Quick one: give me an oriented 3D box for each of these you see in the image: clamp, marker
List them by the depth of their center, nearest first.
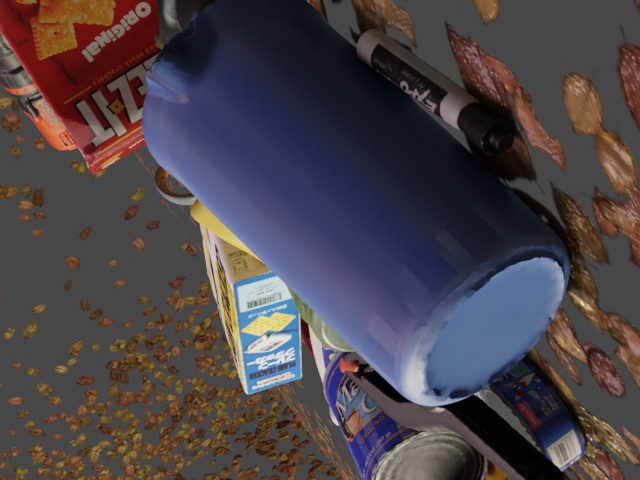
[{"bbox_3d":[0.055,-0.074,0.524,0.121,0.020,0.020,47,167,47],"label":"marker"},{"bbox_3d":[0.080,0.082,0.672,0.172,0.039,0.120,19,117,39],"label":"clamp"}]

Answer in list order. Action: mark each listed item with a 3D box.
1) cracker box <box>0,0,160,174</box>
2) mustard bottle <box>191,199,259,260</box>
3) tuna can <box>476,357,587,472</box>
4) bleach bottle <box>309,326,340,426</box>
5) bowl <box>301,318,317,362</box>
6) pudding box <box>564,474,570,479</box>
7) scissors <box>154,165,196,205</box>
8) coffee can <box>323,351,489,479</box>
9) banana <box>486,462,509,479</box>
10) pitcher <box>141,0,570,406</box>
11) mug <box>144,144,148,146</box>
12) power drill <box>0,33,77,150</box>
[{"bbox_3d":[-0.196,-0.194,0.965,0.213,0.164,0.072,57,173,-3],"label":"cracker box"},{"bbox_3d":[-0.006,0.001,0.857,0.191,0.058,0.096,35,-147,-7],"label":"mustard bottle"},{"bbox_3d":[0.138,0.117,0.710,0.086,0.033,0.086,54,171,13],"label":"tuna can"},{"bbox_3d":[0.030,0.092,1.012,0.103,0.068,0.250,4,141,23],"label":"bleach bottle"},{"bbox_3d":[-0.004,0.058,1.139,0.162,0.055,0.162,62,171,18],"label":"bowl"},{"bbox_3d":[0.174,0.233,0.768,0.114,0.039,0.090,52,129,39],"label":"pudding box"},{"bbox_3d":[-0.066,-0.038,0.932,0.202,0.096,0.016,41,170,24],"label":"scissors"},{"bbox_3d":[0.070,0.156,0.910,0.102,0.103,0.140,62,180,-34],"label":"coffee can"},{"bbox_3d":[0.133,0.183,0.956,0.069,0.037,0.198,59,171,-15],"label":"banana"},{"bbox_3d":[0.022,-0.025,0.587,0.243,0.149,0.145,46,151,36],"label":"pitcher"},{"bbox_3d":[-0.142,-0.124,1.103,0.082,0.117,0.093,47,137,26],"label":"mug"},{"bbox_3d":[-0.232,-0.196,1.073,0.057,0.187,0.184,52,172,36],"label":"power drill"}]
